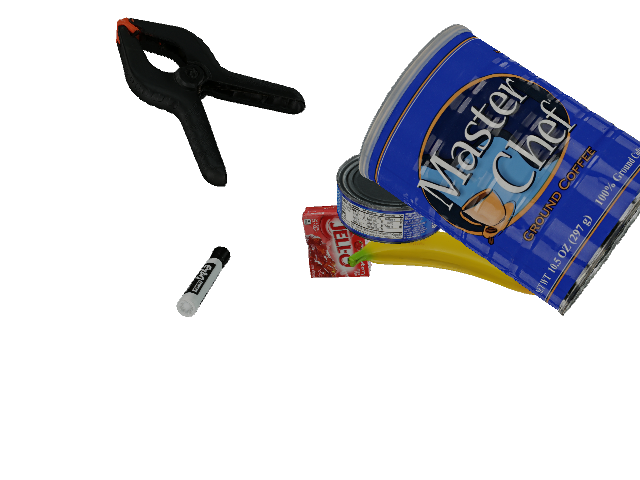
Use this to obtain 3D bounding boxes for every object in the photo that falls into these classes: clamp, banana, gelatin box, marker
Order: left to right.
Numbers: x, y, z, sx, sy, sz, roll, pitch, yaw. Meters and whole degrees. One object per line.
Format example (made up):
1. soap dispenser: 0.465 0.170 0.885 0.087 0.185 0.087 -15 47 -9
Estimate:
1. clamp: -0.099 -0.134 0.909 0.120 0.171 0.039 -36 -11 -34
2. marker: -0.112 0.037 1.039 0.020 0.020 0.121 0 25 13
3. gelatin box: 0.020 0.001 1.288 0.073 0.089 0.030 -2 29 11
4. banana: 0.130 0.021 1.083 0.198 0.037 0.069 7 43 11

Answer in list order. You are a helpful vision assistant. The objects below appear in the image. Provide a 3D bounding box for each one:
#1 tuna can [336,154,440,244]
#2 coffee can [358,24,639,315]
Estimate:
1. tuna can: 0.055 -0.034 0.804 0.086 0.034 0.086 0 35 0
2. coffee can: 0.107 -0.040 0.596 0.140 0.103 0.102 36 10 14
